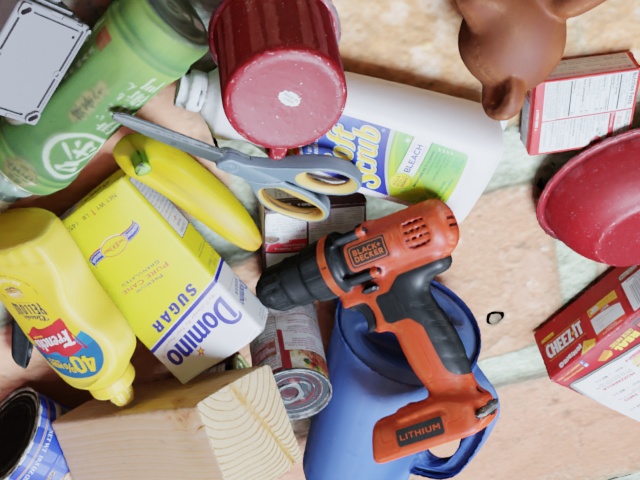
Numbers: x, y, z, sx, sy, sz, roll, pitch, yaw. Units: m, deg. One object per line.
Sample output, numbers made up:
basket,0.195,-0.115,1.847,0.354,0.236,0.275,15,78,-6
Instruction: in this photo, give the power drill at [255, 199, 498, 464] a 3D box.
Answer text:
power drill,0.049,0.079,0.857,0.185,0.187,0.057,-23,176,28

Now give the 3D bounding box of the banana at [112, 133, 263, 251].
banana,-0.108,-0.041,0.835,0.037,0.070,0.197,-35,153,11

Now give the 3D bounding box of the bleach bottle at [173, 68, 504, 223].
bleach bottle,0.010,-0.084,0.829,0.250,0.068,0.103,11,135,-15

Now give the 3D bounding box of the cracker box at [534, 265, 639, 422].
cracker box,0.346,0.103,1.055,0.213,0.072,0.164,25,124,-30

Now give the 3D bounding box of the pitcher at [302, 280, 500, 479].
pitcher,0.064,0.162,1.011,0.145,0.149,0.243,3,135,-13

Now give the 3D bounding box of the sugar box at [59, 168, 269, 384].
sugar box,-0.133,0.030,0.882,0.093,0.048,0.176,-34,107,20

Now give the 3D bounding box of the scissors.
scissors,-0.047,-0.062,0.786,0.096,0.016,0.201,-18,148,33

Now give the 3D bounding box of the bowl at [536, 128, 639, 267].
bowl,0.271,-0.025,0.913,0.162,0.055,0.162,-9,145,-7

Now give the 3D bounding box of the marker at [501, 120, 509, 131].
marker,0.139,-0.081,0.883,0.020,0.020,0.121,5,131,-15

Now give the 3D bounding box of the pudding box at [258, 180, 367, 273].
pudding box,-0.006,0.001,0.920,0.090,0.039,0.113,-5,135,-6

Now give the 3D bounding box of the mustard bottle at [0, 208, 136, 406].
mustard bottle,-0.202,0.063,0.856,0.096,0.058,0.191,-3,130,34

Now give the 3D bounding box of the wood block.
wood block,-0.129,0.175,0.933,0.207,0.090,0.091,-15,97,42

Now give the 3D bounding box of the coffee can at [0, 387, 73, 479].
coffee can,-0.247,0.217,1.029,0.103,0.103,0.140,-37,128,22

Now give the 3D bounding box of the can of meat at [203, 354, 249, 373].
can of meat,-0.096,0.168,1.044,0.084,0.057,0.102,-20,132,12

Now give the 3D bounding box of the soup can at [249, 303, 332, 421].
soup can,-0.030,0.102,0.963,0.068,0.102,0.068,-5,133,-6

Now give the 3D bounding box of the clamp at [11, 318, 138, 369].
clamp,-0.248,0.049,0.919,0.120,0.039,0.171,-21,124,14

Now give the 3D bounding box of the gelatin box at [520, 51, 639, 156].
gelatin box,0.209,-0.111,0.862,0.089,0.030,0.073,-9,133,-5

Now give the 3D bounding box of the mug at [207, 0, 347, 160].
mug,-0.028,-0.106,0.716,0.093,0.081,0.117,1,133,-10
